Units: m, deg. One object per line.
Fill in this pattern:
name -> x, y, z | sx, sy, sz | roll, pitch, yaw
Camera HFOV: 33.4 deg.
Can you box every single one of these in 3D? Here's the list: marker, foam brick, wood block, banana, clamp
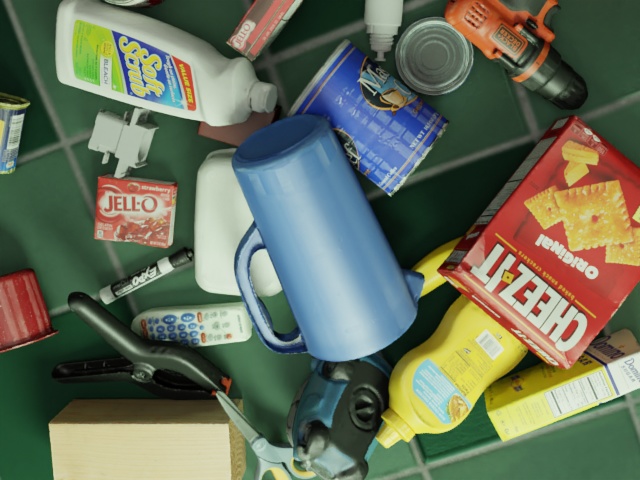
marker -> -0.199, 0.040, 1.232 | 0.121, 0.020, 0.020 | -27, 97, 10
foam brick -> -0.087, -0.132, 1.170 | 0.078, 0.053, 0.051 | 17, 102, 4
wood block -> -0.195, 0.239, 1.233 | 0.206, 0.090, 0.091 | -1, 100, 7
banana -> 0.178, 0.024, 1.177 | 0.198, 0.037, 0.069 | -8, 98, 8
clamp -> -0.202, 0.133, 1.212 | 0.210, 0.036, 0.165 | 14, 138, -1

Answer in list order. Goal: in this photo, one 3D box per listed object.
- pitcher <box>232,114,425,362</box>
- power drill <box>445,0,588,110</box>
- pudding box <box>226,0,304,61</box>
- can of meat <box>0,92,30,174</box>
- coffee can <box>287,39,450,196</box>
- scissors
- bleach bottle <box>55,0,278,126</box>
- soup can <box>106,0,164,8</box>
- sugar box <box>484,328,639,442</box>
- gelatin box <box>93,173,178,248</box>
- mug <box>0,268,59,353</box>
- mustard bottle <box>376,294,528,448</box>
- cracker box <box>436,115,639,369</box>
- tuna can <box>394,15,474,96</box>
pitcher -> -0.007, 0.001, 1.108 | 0.145, 0.149, 0.243 | -2, 124, 39
power drill -> 0.247, -0.249, 1.098 | 0.184, 0.057, 0.188 | 34, 98, -19
pudding box -> -0.053, -0.236, 1.115 | 0.039, 0.113, 0.090 | 37, 102, -5
can of meat -> -0.387, -0.127, 1.203 | 0.102, 0.057, 0.084 | 15, 104, 4
coffee can -> 0.051, -0.129, 1.129 | 0.140, 0.102, 0.103 | 38, 102, -2
scissors -> -0.051, 0.224, 1.205 | 0.096, 0.016, 0.202 | -25, 125, -16
bleach bottle -> -0.159, -0.184, 1.121 | 0.251, 0.068, 0.103 | 17, 115, 22
soup can -> -0.199, -0.282, 1.128 | 0.068, 0.102, 0.068 | 1, 100, 6
sugar box -> 0.268, 0.156, 1.164 | 0.176, 0.093, 0.048 | -27, 97, 10
gelatin box -> -0.210, -0.034, 1.213 | 0.089, 0.030, 0.073 | 8, 101, 5
mug -> -0.365, 0.083, 1.231 | 0.117, 0.093, 0.081 | -13, 95, 44
mustard bottle -> 0.133, 0.152, 1.164 | 0.191, 0.058, 0.096 | -45, 109, -9
cracker box -> 0.255, 0.002, 1.117 | 0.164, 0.072, 0.213 | 39, 85, -5
tuna can -> 0.122, -0.197, 1.143 | 0.086, 0.033, 0.086 | 1, 101, 6
